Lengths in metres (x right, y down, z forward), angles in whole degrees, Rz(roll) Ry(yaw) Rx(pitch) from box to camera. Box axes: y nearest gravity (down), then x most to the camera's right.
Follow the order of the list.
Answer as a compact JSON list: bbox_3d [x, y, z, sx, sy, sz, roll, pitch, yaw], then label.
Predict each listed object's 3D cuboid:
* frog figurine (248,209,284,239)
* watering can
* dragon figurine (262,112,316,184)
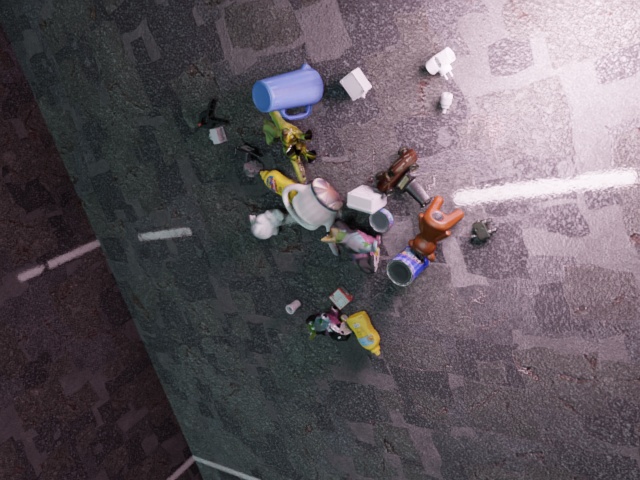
[{"bbox_3d":[-0.216,-0.068,2.198,0.159,0.125,0.135,-7,141,32],"label":"frog figurine"},{"bbox_3d":[0.006,-0.101,2.010,0.346,0.106,0.221,45,132,-9],"label":"watering can"},{"bbox_3d":[-0.137,-0.378,1.999,0.246,0.123,0.401,37,146,42],"label":"dragon figurine"}]
